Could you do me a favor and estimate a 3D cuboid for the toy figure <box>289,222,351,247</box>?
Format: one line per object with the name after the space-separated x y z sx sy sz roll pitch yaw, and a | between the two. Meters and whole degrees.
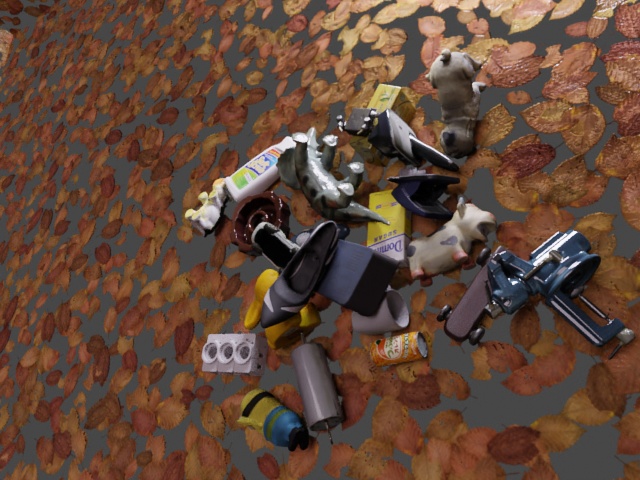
-0.002 -0.002 1.291 0.155 0.058 0.064 -20 97 23 | toy figure

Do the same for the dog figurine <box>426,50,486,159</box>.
0.290 -0.291 1.162 0.121 0.172 0.190 -15 53 40 | dog figurine

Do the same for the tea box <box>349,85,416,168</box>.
0.151 -0.273 1.288 0.068 0.098 0.169 20 79 38 | tea box

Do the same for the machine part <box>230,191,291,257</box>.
-0.155 -0.041 1.411 0.179 0.056 0.179 -14 62 28 | machine part

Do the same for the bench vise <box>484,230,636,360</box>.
0.406 0.096 0.908 0.224 0.128 0.241 -31 55 -14 | bench vise

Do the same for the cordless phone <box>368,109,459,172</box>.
0.211 -0.204 1.182 0.184 0.146 0.088 37 97 40 | cordless phone

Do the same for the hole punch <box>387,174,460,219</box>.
0.222 -0.092 1.140 0.116 0.142 0.092 9 99 50 | hole punch

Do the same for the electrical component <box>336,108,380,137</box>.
0.088 -0.271 1.237 0.102 0.045 0.078 22 83 38 | electrical component

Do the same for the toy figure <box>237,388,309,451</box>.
-0.098 0.385 1.154 0.180 0.082 0.089 11 61 42 | toy figure

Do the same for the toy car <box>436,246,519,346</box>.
0.308 0.105 1.030 0.089 0.053 0.202 33 88 24 | toy car

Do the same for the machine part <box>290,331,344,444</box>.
-0.008 0.307 1.132 0.079 0.079 0.243 -32 55 18 | machine part

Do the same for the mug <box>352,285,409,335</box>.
0.117 0.147 1.123 0.107 0.080 0.109 -28 59 30 | mug

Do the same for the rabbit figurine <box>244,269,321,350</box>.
-0.098 0.155 1.243 0.162 0.122 0.173 -44 63 34 | rabbit figurine

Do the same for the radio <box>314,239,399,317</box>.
0.058 0.073 1.146 0.131 0.073 0.230 -65 25 -4 | radio

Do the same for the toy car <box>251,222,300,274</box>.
-0.093 0.028 1.276 0.202 0.056 0.073 39 102 37 | toy car

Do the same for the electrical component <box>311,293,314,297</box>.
-0.055 0.117 1.289 0.063 0.021 0.094 -50 51 4 | electrical component

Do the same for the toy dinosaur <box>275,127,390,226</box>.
0.016 -0.124 1.284 0.131 0.192 0.405 -17 58 -23 | toy dinosaur

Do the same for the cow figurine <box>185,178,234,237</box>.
-0.297 -0.092 1.518 0.068 0.098 0.167 7 54 41 | cow figurine

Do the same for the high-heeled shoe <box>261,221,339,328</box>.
-0.038 0.069 1.111 0.086 0.145 0.249 32 57 2 | high-heeled shoe

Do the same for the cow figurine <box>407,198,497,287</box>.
0.266 0.001 1.092 0.195 0.085 0.127 -29 57 25 | cow figurine
